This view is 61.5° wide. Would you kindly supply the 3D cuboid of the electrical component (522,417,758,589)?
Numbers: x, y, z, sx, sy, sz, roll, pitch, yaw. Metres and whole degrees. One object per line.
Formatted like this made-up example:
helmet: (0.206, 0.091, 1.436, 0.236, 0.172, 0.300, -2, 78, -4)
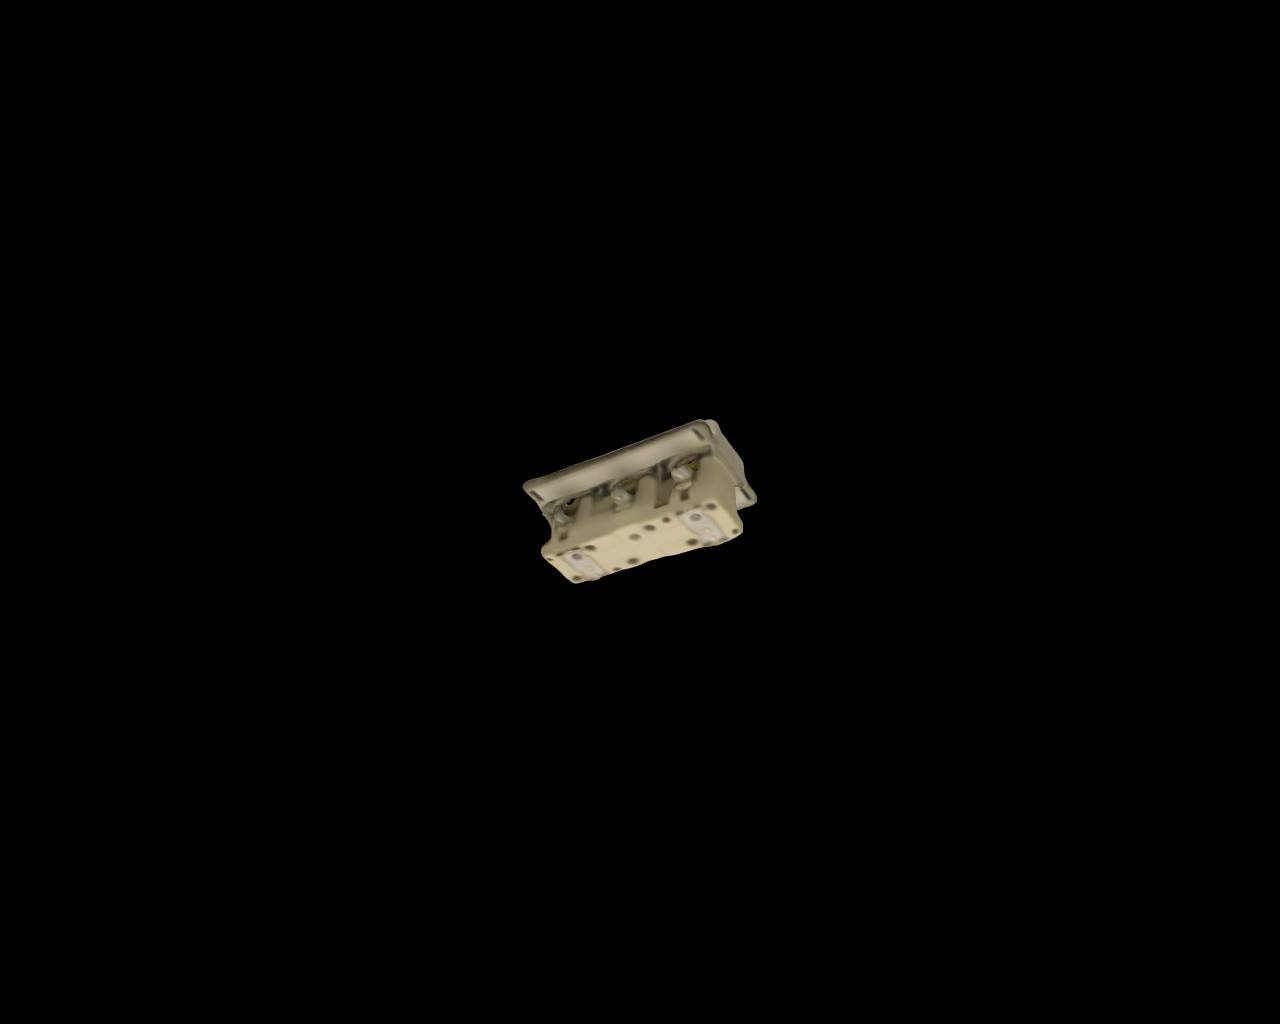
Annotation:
electrical component: (0.001, -0.003, 0.650, 0.121, 0.063, 0.078, -17, -40, 22)
